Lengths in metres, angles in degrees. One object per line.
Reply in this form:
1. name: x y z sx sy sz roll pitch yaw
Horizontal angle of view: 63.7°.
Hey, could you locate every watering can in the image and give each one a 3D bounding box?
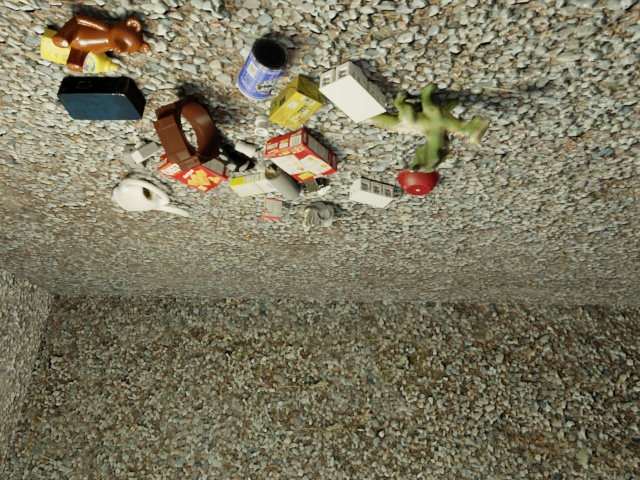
1. watering can: -0.718 -0.162 2.149 0.224 0.106 0.342 -5 155 22

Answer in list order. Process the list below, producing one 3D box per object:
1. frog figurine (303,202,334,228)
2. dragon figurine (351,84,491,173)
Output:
1. frog figurine: 0.007 -0.111 2.209 0.136 0.123 0.161 -27 179 36
2. dragon figurine: 0.287 -0.310 1.502 0.408 0.247 0.121 -11 156 25
